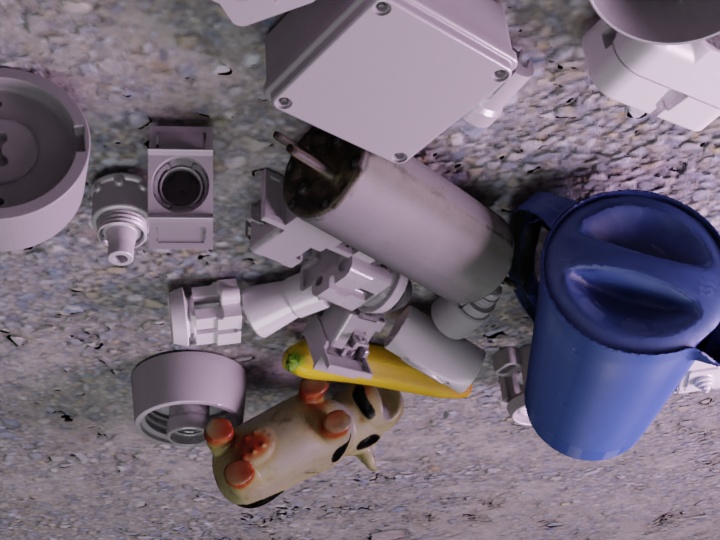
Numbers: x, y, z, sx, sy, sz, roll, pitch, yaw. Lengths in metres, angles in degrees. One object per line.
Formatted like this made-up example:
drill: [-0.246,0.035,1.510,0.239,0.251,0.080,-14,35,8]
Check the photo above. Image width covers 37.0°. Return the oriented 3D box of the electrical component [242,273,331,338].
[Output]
electrical component: [-0.057,0.024,0.869,0.065,0.044,0.044,-21,144,15]

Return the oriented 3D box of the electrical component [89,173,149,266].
electrical component: [-0.165,-0.033,0.747,0.048,0.062,0.048,-4,147,-2]

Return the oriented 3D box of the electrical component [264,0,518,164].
electrical component: [0.016,-0.127,0.633,0.109,0.056,0.109,21,139,-34]

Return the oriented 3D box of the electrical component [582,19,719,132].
electrical component: [0.192,-0.131,0.652,0.095,0.053,0.059,15,142,-27]

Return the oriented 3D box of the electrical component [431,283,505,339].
electrical component: [0.093,0.026,0.892,0.040,0.040,0.078,16,141,-29]

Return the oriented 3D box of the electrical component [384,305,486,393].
electrical component: [0.062,0.069,0.940,0.077,0.044,0.079,32,176,-5]

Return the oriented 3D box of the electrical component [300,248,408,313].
electrical component: [0.000,0.000,0.825,0.057,0.058,0.078,24,137,-33]

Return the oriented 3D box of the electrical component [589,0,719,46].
electrical component: [0.165,-0.175,0.571,0.099,0.064,0.099,-4,147,-2]

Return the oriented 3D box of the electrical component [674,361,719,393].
electrical component: [0.294,0.060,0.918,0.061,0.096,0.061,-9,147,5]

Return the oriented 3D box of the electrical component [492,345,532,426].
electrical component: [0.165,0.110,1.015,0.078,0.057,0.058,17,141,-29]

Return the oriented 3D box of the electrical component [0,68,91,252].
electrical component: [-0.220,-0.062,0.659,0.108,0.108,0.060,3,152,-11]

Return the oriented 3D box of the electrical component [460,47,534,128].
electrical component: [0.081,-0.118,0.672,0.040,0.040,0.046,18,135,-30]

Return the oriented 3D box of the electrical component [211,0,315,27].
electrical component: [-0.014,-0.188,0.531,0.150,0.061,0.089,-15,145,16]

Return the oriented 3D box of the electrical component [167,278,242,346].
electrical component: [-0.127,0.036,0.875,0.055,0.048,0.066,-6,148,-12]

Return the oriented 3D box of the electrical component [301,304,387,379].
electrical component: [-0.012,0.049,0.888,0.042,0.081,0.063,17,119,-30]

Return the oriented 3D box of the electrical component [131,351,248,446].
electrical component: [-0.158,0.127,0.994,0.108,0.060,0.108,-4,147,-2]

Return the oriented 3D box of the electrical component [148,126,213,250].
electrical component: [-0.118,-0.053,0.715,0.042,0.081,0.064,1,175,-7]

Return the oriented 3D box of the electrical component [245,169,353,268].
electrical component: [-0.046,-0.035,0.780,0.081,0.042,0.064,24,141,-35]
